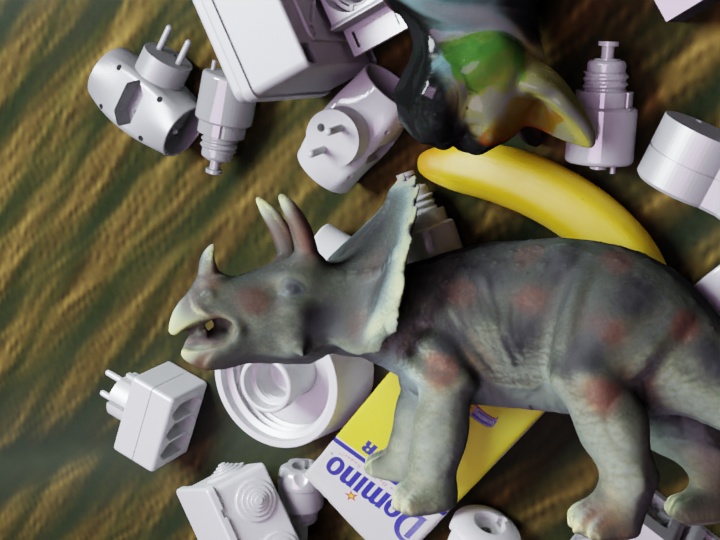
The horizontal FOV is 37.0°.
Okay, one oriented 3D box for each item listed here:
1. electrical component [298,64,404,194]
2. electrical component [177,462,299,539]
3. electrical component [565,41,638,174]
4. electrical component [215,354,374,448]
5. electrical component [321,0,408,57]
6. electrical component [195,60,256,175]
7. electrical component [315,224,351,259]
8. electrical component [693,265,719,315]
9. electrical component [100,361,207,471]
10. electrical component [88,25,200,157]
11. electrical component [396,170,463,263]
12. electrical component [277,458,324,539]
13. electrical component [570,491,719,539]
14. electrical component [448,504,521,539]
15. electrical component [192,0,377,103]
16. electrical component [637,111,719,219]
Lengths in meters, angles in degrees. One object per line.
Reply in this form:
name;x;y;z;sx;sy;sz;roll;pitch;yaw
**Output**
electrical component;-0.009;-0.087;0.688;0.043;0.079;0.077;45;118;7
electrical component;-0.085;0.189;0.786;0.099;0.048;0.100;65;154;1
electrical component;0.143;-0.095;0.633;0.040;0.040;0.078;8;105;25
electrical component;-0.051;0.072;0.757;0.108;0.060;0.108;6;104;25
electrical component;0.004;-0.179;0.671;0.042;0.064;0.081;-23;91;28
electrical component;-0.095;-0.105;0.751;0.040;0.040;0.078;21;109;21
electrical component;0.000;0.000;0.727;0.065;0.044;0.044;21;110;16
electrical component;0.223;0.013;0.610;0.055;0.055;0.047;-44;77;27
electrical component;-0.169;0.104;0.830;0.077;0.047;0.065;27;112;19
electrical component;-0.145;-0.135;0.767;0.077;0.043;0.079;38;115;14
electrical component;0.042;-0.026;0.699;0.040;0.040;0.078;-18;93;29
electrical component;-0.044;0.171;0.790;0.035;0.035;0.061;10;108;25
electrical component;0.195;0.211;0.663;0.150;0.062;0.089;37;115;15
electrical component;0.078;0.194;0.729;0.048;0.048;0.062;28;119;19
electrical component;-0.051;-0.165;0.677;0.056;0.109;0.108;-24;90;26
electrical component;0.231;-0.057;0.591;0.138;0.052;0.073;30;113;18
